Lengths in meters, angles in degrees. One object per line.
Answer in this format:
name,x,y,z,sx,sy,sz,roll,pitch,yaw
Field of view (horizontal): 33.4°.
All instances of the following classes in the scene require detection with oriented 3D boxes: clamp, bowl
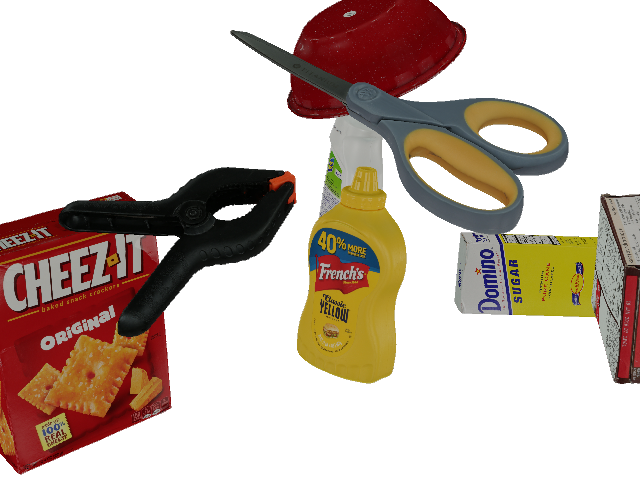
clamp,-0.101,-0.013,0.771,0.171,0.120,0.039,-31,-24,-24
bowl,0.036,-0.166,0.888,0.162,0.055,0.162,-20,27,11

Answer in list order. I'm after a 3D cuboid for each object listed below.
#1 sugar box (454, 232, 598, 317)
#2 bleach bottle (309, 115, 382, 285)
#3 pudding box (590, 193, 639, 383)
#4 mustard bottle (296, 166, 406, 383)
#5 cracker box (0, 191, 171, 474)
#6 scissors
sugar box,0.252,0.041,1.266,0.176,0.093,0.048,0,20,-4
bleach bottle,0.038,-0.049,1.237,0.068,0.251,0.103,-2,22,-22
pudding box,0.211,0.030,0.722,0.039,0.090,0.113,0,27,4
mustard bottle,0.031,0.027,0.973,0.096,0.192,0.058,19,21,37
cracker box,-0.224,0.082,0.967,0.163,0.214,0.072,-19,30,-34
scissors,0.044,-0.073,0.548,0.096,0.016,0.202,-24,49,-23
